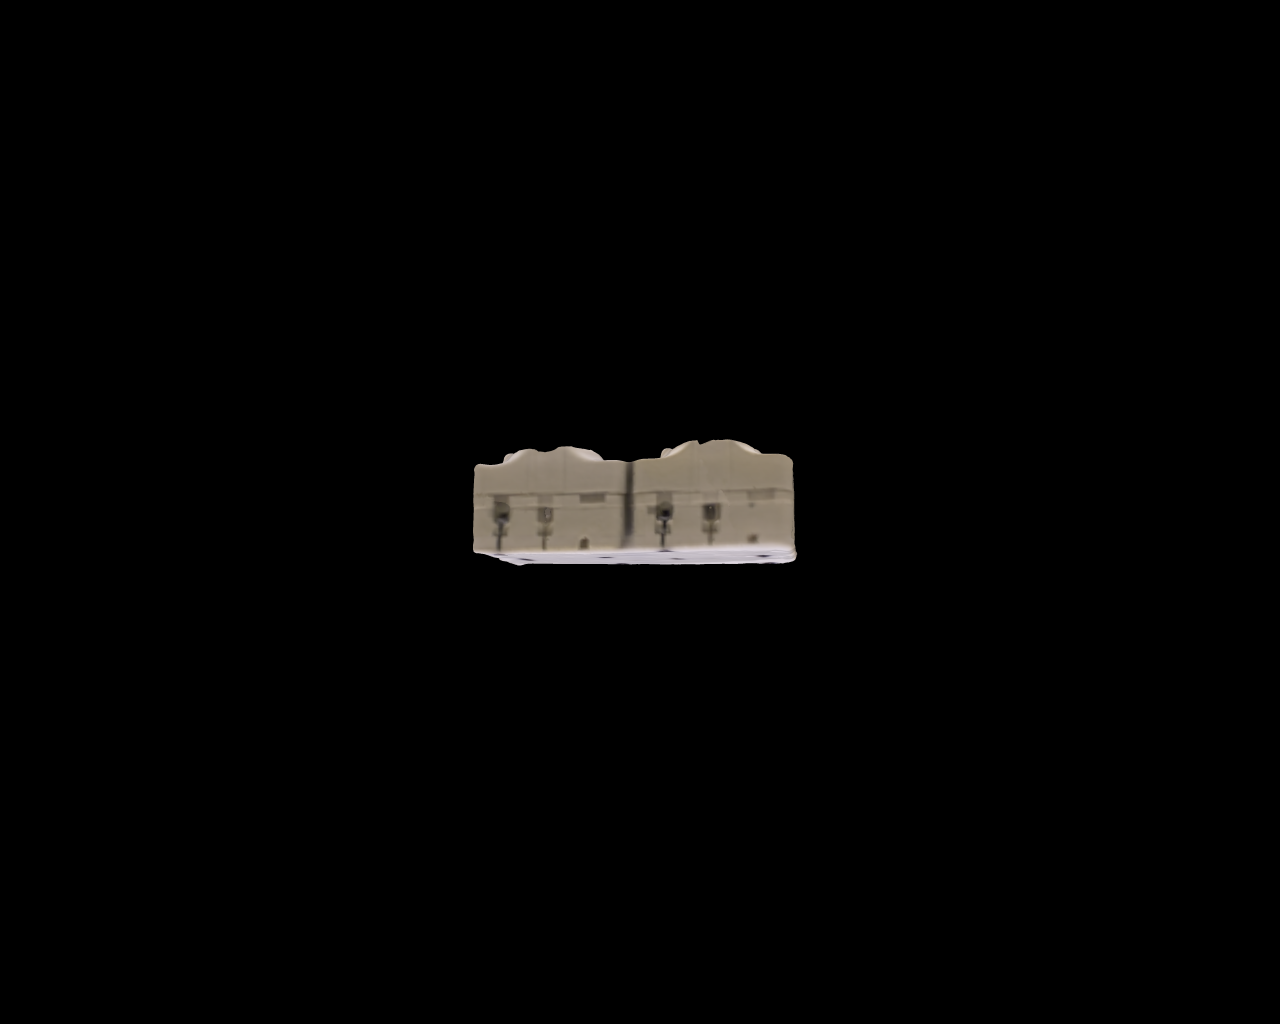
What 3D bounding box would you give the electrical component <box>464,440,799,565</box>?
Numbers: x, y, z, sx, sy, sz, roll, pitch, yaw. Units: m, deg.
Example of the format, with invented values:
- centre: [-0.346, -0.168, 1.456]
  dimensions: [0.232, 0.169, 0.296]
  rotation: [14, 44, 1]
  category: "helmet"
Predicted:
- centre: [0.001, -0.003, 0.650]
  dimensions: [0.186, 0.060, 0.105]
  rotation: [-1, -7, 9]
  category: "electrical component"
